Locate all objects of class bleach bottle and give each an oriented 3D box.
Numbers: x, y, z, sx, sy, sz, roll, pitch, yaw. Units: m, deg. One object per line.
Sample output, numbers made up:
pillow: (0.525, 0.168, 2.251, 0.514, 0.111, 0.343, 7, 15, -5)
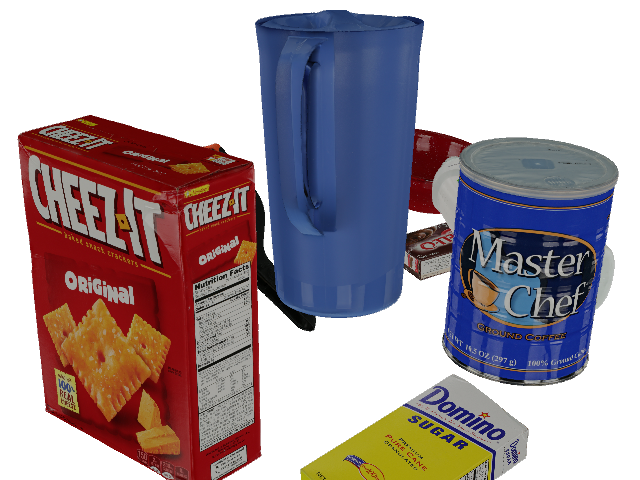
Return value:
bleach bottle: (0.172, -0.020, 0.998, 0.102, 0.068, 0.251, -1, 26, -13)

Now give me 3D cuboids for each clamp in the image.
clamp: (-0.076, 0.013, 1.015, 0.036, 0.210, 0.164, -8, 0, 43)

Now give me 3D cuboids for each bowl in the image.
bowl: (0.118, -0.074, 1.211, 0.162, 0.055, 0.162, 8, 26, -4)

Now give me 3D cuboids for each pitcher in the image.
pitcher: (0.011, -0.062, 0.867, 0.149, 0.243, 0.145, -8, 19, -24)

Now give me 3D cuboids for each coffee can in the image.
coffee can: (0.139, 0.012, 0.723, 0.103, 0.140, 0.103, 2, 23, -1)

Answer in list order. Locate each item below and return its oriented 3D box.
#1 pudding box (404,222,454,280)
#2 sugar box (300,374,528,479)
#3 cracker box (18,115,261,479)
pudding box: (0.172, 0.015, 1.596, 0.113, 0.039, 0.090, -18, 27, -22)
sugar box: (0.080, 0.186, 0.894, 0.176, 0.048, 0.093, -29, 44, -27)
cracker box: (-0.122, 0.039, 0.712, 0.164, 0.214, 0.071, 18, 29, 37)
